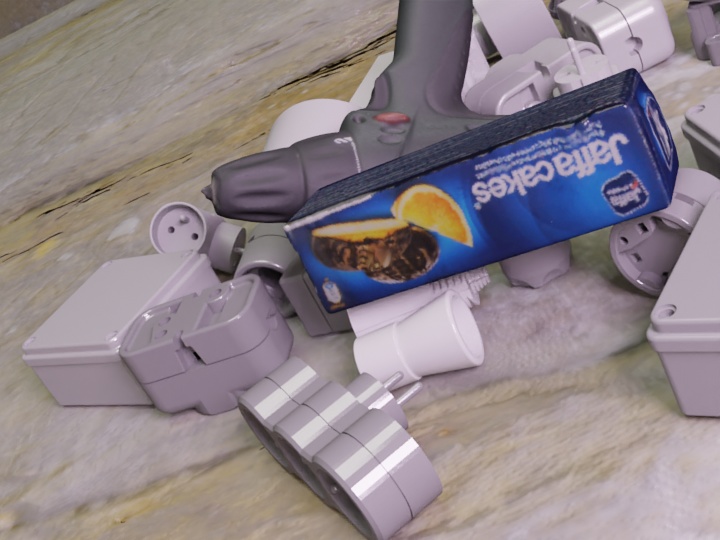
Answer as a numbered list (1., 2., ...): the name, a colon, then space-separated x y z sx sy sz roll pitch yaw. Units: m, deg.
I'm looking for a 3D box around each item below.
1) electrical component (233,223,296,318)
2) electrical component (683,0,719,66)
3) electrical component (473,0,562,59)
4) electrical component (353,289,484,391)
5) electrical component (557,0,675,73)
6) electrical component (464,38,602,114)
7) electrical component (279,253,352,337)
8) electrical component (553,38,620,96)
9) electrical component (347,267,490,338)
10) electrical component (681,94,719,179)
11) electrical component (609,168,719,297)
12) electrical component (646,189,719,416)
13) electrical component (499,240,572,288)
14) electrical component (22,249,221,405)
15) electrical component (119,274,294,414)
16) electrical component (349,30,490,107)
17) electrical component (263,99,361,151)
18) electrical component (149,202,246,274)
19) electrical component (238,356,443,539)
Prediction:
1. electrical component: -0.057 0.000 0.738 0.055 0.055 0.047 -14 33 26
2. electrical component: 0.262 -0.191 0.769 0.058 0.057 0.078 -9 32 34
3. electrical component: 0.121 -0.207 0.886 0.060 0.108 0.108 -29 25 13
4. electrical component: 0.030 0.043 0.592 0.065 0.044 0.044 -24 26 19
5. electrical component: 0.199 -0.186 0.826 0.059 0.053 0.095 -27 26 3
6. electrical component: 0.128 -0.127 0.787 0.095 0.053 0.059 -34 27 -12
7. electrical component: 0.000 0.000 0.690 0.077 0.047 0.065 -12 30 30
8. electrical component: 0.154 -0.118 0.720 0.047 0.076 0.065 -21 27 14
9. electrical component: 0.037 0.017 0.627 0.081 0.043 0.043 -22 27 12
10. electrical component: 0.244 -0.067 0.564 0.109 0.056 0.108 -26 26 4
11. electrical component: 0.165 -0.020 0.560 0.055 0.055 0.047 -1 33 43
12. electrical component: 0.197 0.010 0.468 0.109 0.056 0.108 -4 35 40
13. electrical component: 0.095 -0.024 0.624 0.043 0.062 0.043 -22 26 12
14. electrical component: -0.164 0.041 0.763 0.109 0.056 0.108 -6 34 38
15. electrical component: -0.093 0.050 0.676 0.095 0.059 0.053 -18 28 19
16. electrical component: 0.042 -0.116 0.834 0.089 0.061 0.150 -11 33 31
17. electrical component: -0.024 -0.058 0.756 0.108 0.108 0.060 -12 37 30
18. electrical component: -0.112 -0.020 0.823 0.079 0.043 0.077 16 -4 7
19. electrical component: -0.001 0.077 0.545 0.074 0.052 0.138 -37 28 -18
